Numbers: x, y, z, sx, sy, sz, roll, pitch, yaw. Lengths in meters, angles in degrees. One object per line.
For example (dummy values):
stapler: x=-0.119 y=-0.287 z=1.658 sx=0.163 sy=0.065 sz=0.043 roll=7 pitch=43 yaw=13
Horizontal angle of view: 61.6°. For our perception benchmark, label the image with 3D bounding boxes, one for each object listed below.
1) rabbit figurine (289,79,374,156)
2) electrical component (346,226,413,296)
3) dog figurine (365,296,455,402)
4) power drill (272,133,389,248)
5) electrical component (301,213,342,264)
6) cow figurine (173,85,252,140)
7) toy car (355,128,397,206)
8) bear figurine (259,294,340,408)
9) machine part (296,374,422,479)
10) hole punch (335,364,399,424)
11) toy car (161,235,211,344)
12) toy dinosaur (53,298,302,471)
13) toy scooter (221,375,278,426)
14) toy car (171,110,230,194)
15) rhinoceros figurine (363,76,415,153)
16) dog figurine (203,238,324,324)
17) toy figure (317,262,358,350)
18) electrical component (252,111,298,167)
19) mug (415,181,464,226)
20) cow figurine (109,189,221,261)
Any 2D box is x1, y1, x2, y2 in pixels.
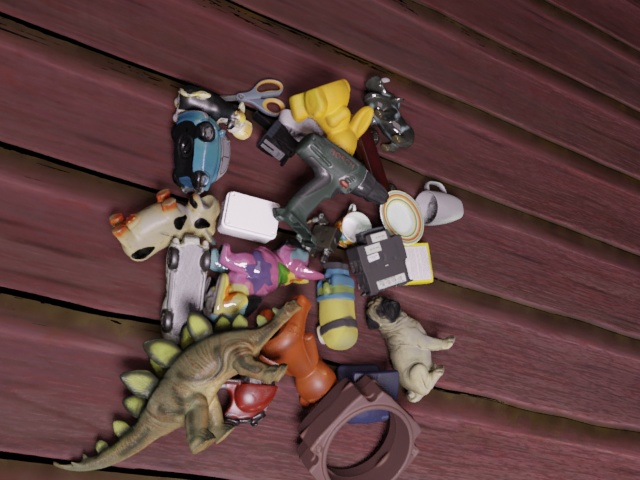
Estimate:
rabbit figurine: x=0.030 y=-0.246 z=1.147 sx=0.162 sy=0.122 sz=0.173 roll=-25 pitch=101 yaw=-38
electrical component: x=0.123 y=0.041 z=1.130 sx=0.115 sy=0.058 sz=0.134 roll=-13 pitch=87 yaw=-26
dog figurine: x=0.163 y=0.227 z=1.137 sx=0.191 sy=0.121 sz=0.172 roll=26 pitch=63 yaw=0
power drill: x=0.018 y=-0.085 z=1.082 sx=0.232 sy=0.086 sz=0.207 roll=42 pitch=80 yaw=-24
electrical component: x=-0.001 y=-0.005 z=1.136 sx=0.045 sy=0.078 sz=0.102 roll=48 pitch=62 yaw=-45
cow figurine: x=-0.210 y=-0.263 z=1.096 sx=0.167 sy=0.098 sz=0.068 roll=13 pitch=64 yaw=-20
toy car: x=0.115 y=-0.170 z=1.240 sx=0.089 sy=0.053 sz=0.202 roll=-12 pitch=82 yaw=-46
bear figurine: x=-0.031 y=0.222 z=1.038 sx=0.195 sy=0.120 sz=0.132 roll=49 pitch=27 yaw=-27
machine part: x=0.075 y=0.374 z=1.003 sx=0.201 sy=0.087 sz=0.200 roll=-46 pitch=113 yaw=-8
hole punch: x=0.096 y=0.309 z=1.080 sx=0.142 sy=0.092 sz=0.115 roll=4 pitch=78 yaw=-27
toy car: x=-0.246 y=0.090 z=0.979 sx=0.073 sy=0.056 sz=0.201 roll=5 pitch=95 yaw=-25
toy dinosaur: x=-0.220 y=0.248 z=0.893 sx=0.471 sy=0.105 sz=0.199 roll=-42 pitch=71 yaw=-12
toy scooter: x=-0.169 y=0.297 z=0.972 sx=0.184 sy=0.075 sz=0.135 roll=9 pitch=72 yaw=-18
toy car: x=-0.227 y=-0.170 z=1.061 sx=0.103 sy=0.109 sz=0.161 roll=-4 pitch=97 yaw=-48
rhinoceros figurine: x=0.163 y=-0.304 z=1.287 sx=0.112 sy=0.073 sz=0.190 roll=-30 pitch=89 yaw=-26
dog figurine: x=-0.106 y=0.082 z=1.044 sx=0.219 sy=0.108 sz=0.191 roll=11 pitch=71 yaw=-24
toy figure: x=0.034 y=0.133 z=1.099 sx=0.082 sy=0.089 sz=0.180 roll=6 pitch=76 yaw=-15
electrical component: x=-0.102 y=-0.219 z=1.145 sx=0.119 sy=0.075 sz=0.048 roll=39 pitch=64 yaw=-14
mug: x=0.287 y=-0.084 z=1.284 sx=0.107 sy=0.081 sz=0.109 roll=4 pitch=67 yaw=-34
cow figurine: x=-0.274 y=-0.026 z=1.000 sx=0.195 sy=0.086 sz=0.127 roll=-29 pitch=131 yaw=-16
